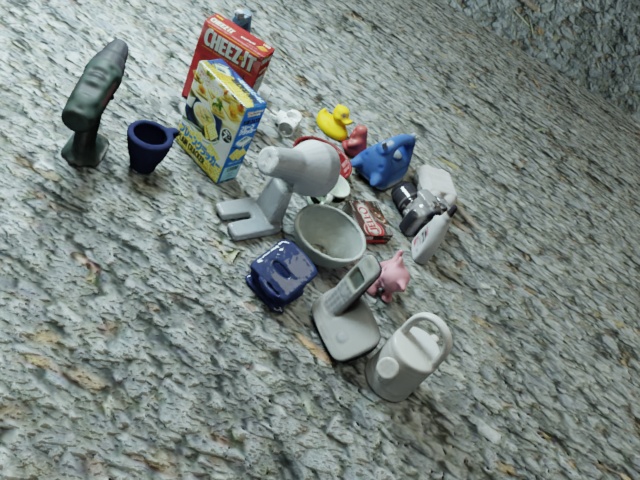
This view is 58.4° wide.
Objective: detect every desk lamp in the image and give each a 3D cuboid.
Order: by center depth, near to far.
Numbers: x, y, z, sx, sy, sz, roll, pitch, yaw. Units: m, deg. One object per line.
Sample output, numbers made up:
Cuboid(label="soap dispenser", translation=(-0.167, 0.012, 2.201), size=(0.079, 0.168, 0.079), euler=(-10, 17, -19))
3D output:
Cuboid(label="desk lamp", translation=(-0.081, -0.111, 1.187), size=(0.204, 0.213, 0.117), euler=(-14, 58, -41))

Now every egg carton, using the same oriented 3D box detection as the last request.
Cuboid(label="egg carton", translation=(0.317, -0.141, 1.584), size=(0.107, 0.069, 0.150), euler=(13, 44, -22))

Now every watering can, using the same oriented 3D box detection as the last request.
Cuboid(label="watering can", translation=(0.166, 0.211, 1.040), size=(0.101, 0.194, 0.173), euler=(35, 40, 4))

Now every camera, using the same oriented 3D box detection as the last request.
Cuboid(label="camera", translation=(0.258, -0.093, 1.473), size=(0.144, 0.100, 0.136), euler=(-8, 55, -38))

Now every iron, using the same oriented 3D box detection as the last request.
Cuboid(label="iron", translation=(0.200, -0.235, 1.547), size=(0.118, 0.141, 0.259), euler=(45, 42, 14))

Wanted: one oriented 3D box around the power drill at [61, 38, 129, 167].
Cuboid(label="power drill", translation=(-0.437, -0.256, 1.108), size=(0.076, 0.208, 0.229), euler=(20, 42, -15))

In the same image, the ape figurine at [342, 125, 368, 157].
Cuboid(label="ape figurine", translation=(0.100, -0.275, 1.561), size=(0.076, 0.092, 0.078), euler=(43, 41, 12))

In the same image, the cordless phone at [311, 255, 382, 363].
Cuboid(label="cordless phone", translation=(0.070, 0.128, 1.068), size=(0.094, 0.185, 0.147), euler=(-4, 52, -35))

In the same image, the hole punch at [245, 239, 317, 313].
Cuboid(label="hole punch", translation=(-0.074, 0.068, 1.108), size=(0.108, 0.091, 0.101), euler=(45, 42, 14))

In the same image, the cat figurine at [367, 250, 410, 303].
Cuboid(label="cat figurine", translation=(0.158, 0.072, 1.231), size=(0.067, 0.117, 0.128), euler=(28, 40, -5))

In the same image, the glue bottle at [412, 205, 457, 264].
Cuboid(label="glue bottle", translation=(0.274, -0.022, 1.357), size=(0.037, 0.173, 0.078), euler=(18, 42, -16))

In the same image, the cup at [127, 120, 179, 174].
Cuboid(label="cup", translation=(-0.348, -0.189, 1.185), size=(0.091, 0.095, 0.118), euler=(44, 42, 14))

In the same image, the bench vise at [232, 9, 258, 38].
Cuboid(label="bench vise", translation=(-0.221, -0.520, 1.501), size=(0.121, 0.219, 0.207), euler=(25, 41, -9))

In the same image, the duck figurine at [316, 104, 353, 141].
Cuboid(label="duck figurine", translation=(0.046, -0.339, 1.595), size=(0.104, 0.086, 0.078), euler=(41, 41, 10))

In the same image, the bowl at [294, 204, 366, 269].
Cuboid(label="bowl", translation=(0.011, 0.004, 1.239), size=(0.168, 0.074, 0.167), euler=(18, 42, -17))
